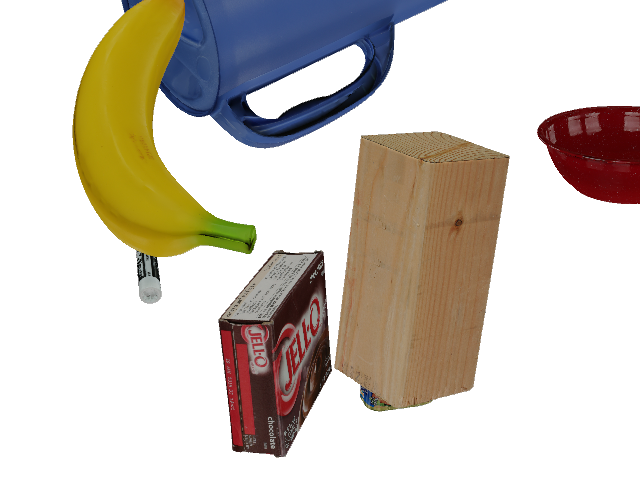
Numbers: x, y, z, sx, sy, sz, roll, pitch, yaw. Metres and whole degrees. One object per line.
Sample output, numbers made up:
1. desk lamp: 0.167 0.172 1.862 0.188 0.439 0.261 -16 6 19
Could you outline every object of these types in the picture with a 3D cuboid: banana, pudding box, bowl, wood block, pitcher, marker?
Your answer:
1. banana: -0.084 -0.056 0.511 0.069 0.198 0.037 -5 -43 -16
2. pudding box: -0.025 0.066 0.666 0.039 0.090 0.113 2 22 14
3. bowl: 0.281 -0.076 0.982 0.162 0.055 0.162 -3 24 1
4. wood block: 0.082 0.021 0.887 0.090 0.206 0.090 -7 22 -36
5. pitcher: -0.008 -0.180 0.767 0.242 0.149 0.145 -26 41 -26
6. marker: -0.155 0.012 0.951 0.020 0.020 0.121 0 36 -13

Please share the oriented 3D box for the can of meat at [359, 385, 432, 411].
1. can of meat: 0.103 0.171 1.394 0.102 0.084 0.057 -4 25 -18
